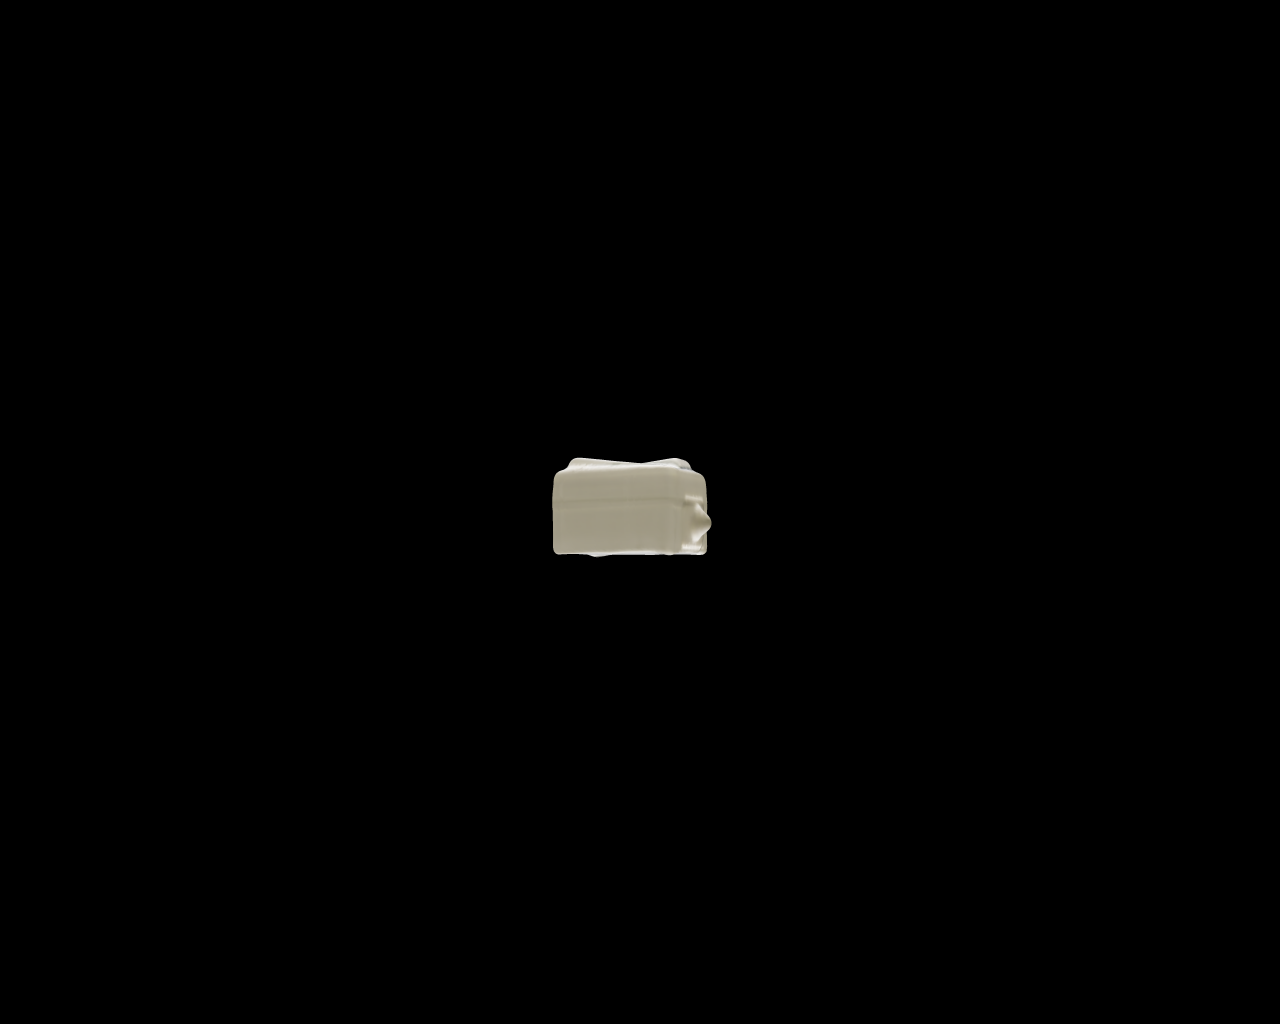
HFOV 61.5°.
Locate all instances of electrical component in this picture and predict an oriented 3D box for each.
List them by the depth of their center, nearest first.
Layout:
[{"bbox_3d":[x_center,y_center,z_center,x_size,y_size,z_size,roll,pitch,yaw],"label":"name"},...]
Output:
[{"bbox_3d":[0.001,-0.003,0.650,0.096,0.061,0.062,-1,-4,23],"label":"electrical component"}]
